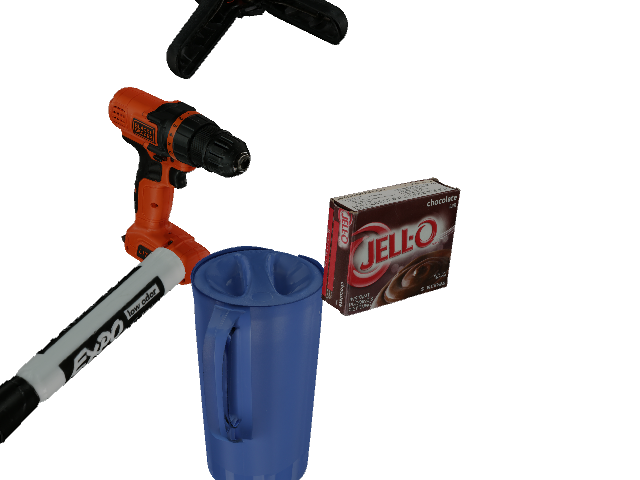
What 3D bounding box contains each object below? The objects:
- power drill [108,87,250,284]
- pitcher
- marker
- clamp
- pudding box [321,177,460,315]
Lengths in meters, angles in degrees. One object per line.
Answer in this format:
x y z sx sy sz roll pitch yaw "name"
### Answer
-0.146 -0.051 1.106 0.185 0.188 0.057 29 37 34 "power drill"
-0.068 0.140 1.087 0.149 0.243 0.145 -10 27 -24 "pitcher"
-0.103 0.044 0.458 0.020 0.020 0.121 0 33 42 "marker"
-0.043 -0.175 0.748 0.120 0.171 0.039 -3 -44 1 "clamp"
0.056 0.003 0.860 0.113 0.090 0.039 -15 32 -36 "pudding box"
